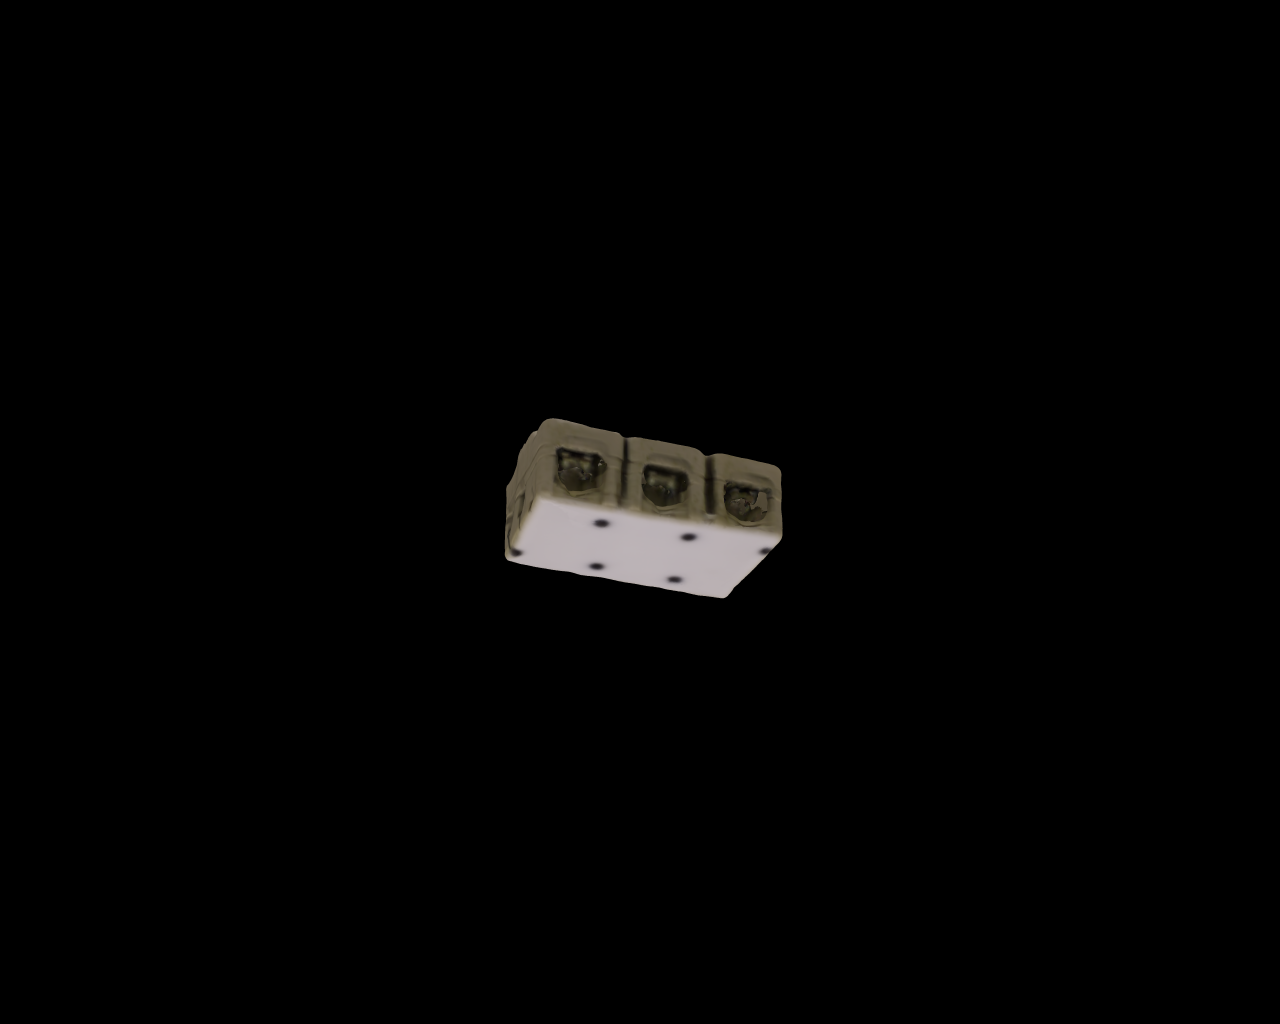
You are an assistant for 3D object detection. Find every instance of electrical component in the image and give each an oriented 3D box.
[{"bbox_3d":[0.001,-0.003,0.650,0.150,0.062,0.089,11,-32,-18],"label":"electrical component"}]
